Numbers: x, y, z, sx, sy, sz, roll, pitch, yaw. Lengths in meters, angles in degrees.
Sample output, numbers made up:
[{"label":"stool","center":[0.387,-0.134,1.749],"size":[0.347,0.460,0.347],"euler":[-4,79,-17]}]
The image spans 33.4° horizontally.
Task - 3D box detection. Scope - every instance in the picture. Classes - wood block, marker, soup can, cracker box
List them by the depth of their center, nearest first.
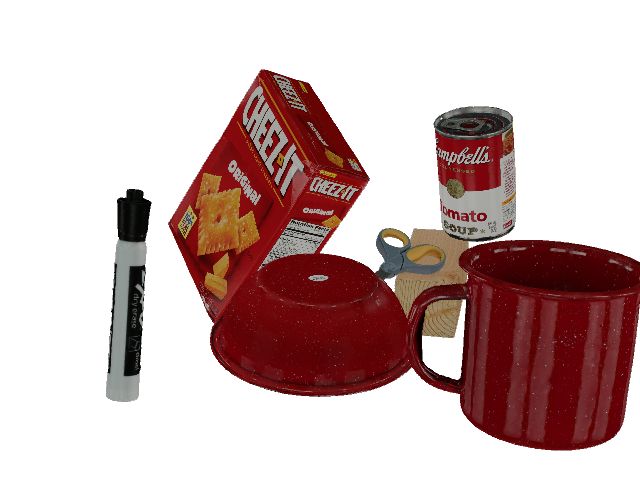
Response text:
[{"label":"marker","center":[-0.109,0.031,0.605],"size":[0.020,0.121,0.020],"euler":[5,10,-1]},{"label":"soup can","center":[0.137,-0.059,0.939],"size":[0.068,0.102,0.068],"euler":[-6,28,3]},{"label":"cracker box","center":[-0.061,-0.038,1.078],"size":[0.072,0.214,0.164],"euler":[11,35,-37]},{"label":"wood block","center":[0.172,0.061,1.624],"size":[0.091,0.090,0.206],"euler":[4,22,11]}]

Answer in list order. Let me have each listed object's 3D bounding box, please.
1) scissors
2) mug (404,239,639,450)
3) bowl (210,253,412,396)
[{"label":"scissors","center":[0.071,0.023,1.257],"size":[0.201,0.016,0.096],"euler":[-11,40,-46]},{"label":"mug","center":[0.100,0.050,0.526],"size":[0.117,0.081,0.093],"euler":[2,15,-3]},{"label":"bowl","center":[-0.003,0.053,0.808],"size":[0.162,0.055,0.162],"euler":[2,24,-1]}]
